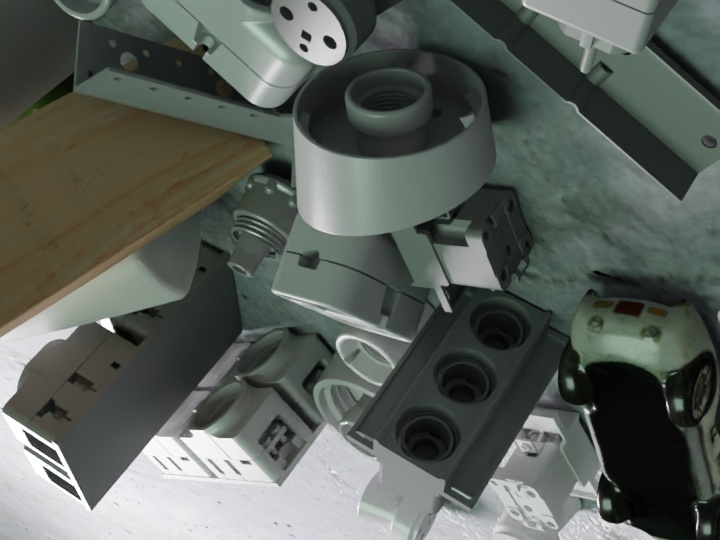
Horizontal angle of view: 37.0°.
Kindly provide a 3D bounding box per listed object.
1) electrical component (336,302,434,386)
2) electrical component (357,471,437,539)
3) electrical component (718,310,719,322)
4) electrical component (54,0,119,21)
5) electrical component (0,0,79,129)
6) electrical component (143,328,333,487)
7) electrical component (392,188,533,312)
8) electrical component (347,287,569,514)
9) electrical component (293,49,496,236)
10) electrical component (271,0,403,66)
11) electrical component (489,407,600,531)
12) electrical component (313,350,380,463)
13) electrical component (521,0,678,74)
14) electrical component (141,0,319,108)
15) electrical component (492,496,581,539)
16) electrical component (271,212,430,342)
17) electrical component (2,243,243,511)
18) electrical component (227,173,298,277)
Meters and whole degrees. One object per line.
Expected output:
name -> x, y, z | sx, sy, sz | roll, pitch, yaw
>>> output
electrical component -> 0.017, 0.043, 0.697 | 0.055, 0.047, 0.055 | 27, 148, 19
electrical component -> 0.032, 0.199, 0.896 | 0.055, 0.045, 0.045 | 25, 147, 22
electrical component -> 0.240, 0.074, 0.485 | 0.105, 0.060, 0.186 | 6, 137, 43
electrical component -> -0.127, -0.161, 0.557 | 0.044, 0.065, 0.044 | 16, 127, 22
electrical component -> -0.222, -0.147, 0.637 | 0.056, 0.108, 0.108 | 32, 150, 17
electrical component -> -0.101, 0.108, 0.857 | 0.060, 0.105, 0.186 | 50, 148, -19
electrical component -> 0.055, -0.018, 0.579 | 0.064, 0.042, 0.081 | 6, 138, 38
electrical component -> 0.058, 0.075, 0.621 | 0.079, 0.121, 0.063 | 28, 151, 17
electrical component -> 0.015, -0.059, 0.512 | 0.099, 0.099, 0.064 | 21, 140, 28
electrical component -> -0.008, -0.125, 0.486 | 0.045, 0.055, 0.045 | 28, 150, 18
electrical component -> 0.118, 0.127, 0.687 | 0.042, 0.063, 0.081 | 1, 133, 46
electrical component -> 0.017, 0.098, 0.759 | 0.108, 0.060, 0.108 | 27, 148, 19
electrical component -> 0.094, -0.106, 0.392 | 0.047, 0.065, 0.076 | 28, 149, 17
electrical component -> -0.055, -0.135, 0.527 | 0.095, 0.053, 0.059 | 42, 150, -6
electrical component -> 0.123, 0.176, 0.755 | 0.045, 0.055, 0.045 | 27, 148, 19
electrical component -> 0.000, 0.000, 0.621 | 0.054, 0.059, 0.095 | 14, 172, 35
electrical component -> -0.172, 0.069, 0.798 | 0.060, 0.186, 0.105 | 27, 148, 19
electrical component -> -0.060, -0.026, 0.668 | 0.048, 0.062, 0.048 | 26, 163, 8
